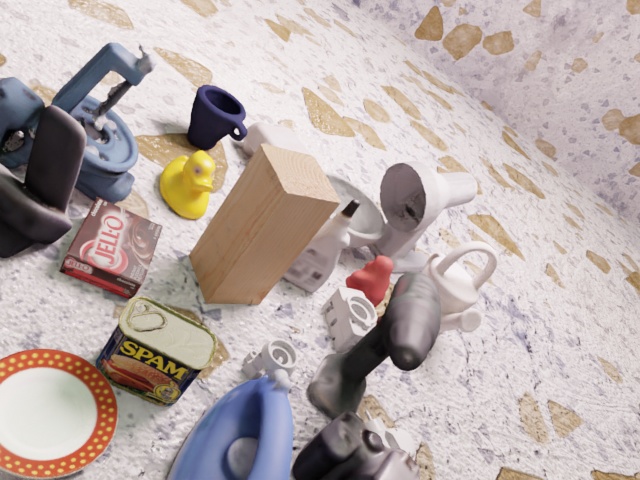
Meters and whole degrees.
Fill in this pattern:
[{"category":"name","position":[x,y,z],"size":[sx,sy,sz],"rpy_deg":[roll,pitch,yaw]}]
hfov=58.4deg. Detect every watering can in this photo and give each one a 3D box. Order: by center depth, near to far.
[{"category":"watering can","position":[0.218,0.082,0.948],"size":[0.101,0.194,0.172],"rpy_deg":[7,44,-41]}]

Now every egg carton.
[{"category":"egg carton","position":[-0.077,-0.155,1.061],"size":[0.107,0.069,0.150],"rpy_deg":[-6,53,-49]}]

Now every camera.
[{"category":"camera","position":[0.037,0.272,0.607],"size":[0.143,0.100,0.137],"rpy_deg":[46,32,11]}]

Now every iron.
[{"category":"iron","position":[-0.066,0.206,0.544],"size":[0.119,0.141,0.258],"rpy_deg":[29,33,-17]}]

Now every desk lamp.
[{"category":"desk lamp","position":[0.179,-0.046,1.052],"size":[0.204,0.213,0.117],"rpy_deg":[2,47,-45]}]

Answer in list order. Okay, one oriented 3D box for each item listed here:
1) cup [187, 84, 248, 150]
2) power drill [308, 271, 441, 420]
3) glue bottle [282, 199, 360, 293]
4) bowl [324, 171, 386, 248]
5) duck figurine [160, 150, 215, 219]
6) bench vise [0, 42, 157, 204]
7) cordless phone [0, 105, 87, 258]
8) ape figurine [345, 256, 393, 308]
[{"category":"cup","position":[-0.177,-0.193,0.980],"size":[0.117,0.095,0.092],"rpy_deg":[49,32,15]},{"category":"power drill","position":[0.076,0.136,0.717],"size":[0.075,0.208,0.230],"rpy_deg":[39,31,-1]},{"category":"glue bottle","position":[0.008,0.003,0.849],"size":[0.078,0.173,0.037],"rpy_deg":[31,32,-13]},{"category":"bowl","position":[0.032,-0.041,1.025],"size":[0.168,0.074,0.167],"rpy_deg":[27,33,-19]},{"category":"duck figurine","position":[-0.189,-0.095,0.852],"size":[0.078,0.086,0.104],"rpy_deg":[7,44,-41]},{"category":"bench vise","position":[-0.299,-0.155,0.684],"size":[0.208,0.219,0.121],"rpy_deg":[16,38,-33]},{"category":"cordless phone","position":[-0.320,-0.087,0.608],"size":[0.147,0.185,0.094],"rpy_deg":[37,31,-4]},{"category":"ape figurine","position":[0.087,0.062,0.935],"size":[0.078,0.092,0.076],"rpy_deg":[19,36,-29]}]
